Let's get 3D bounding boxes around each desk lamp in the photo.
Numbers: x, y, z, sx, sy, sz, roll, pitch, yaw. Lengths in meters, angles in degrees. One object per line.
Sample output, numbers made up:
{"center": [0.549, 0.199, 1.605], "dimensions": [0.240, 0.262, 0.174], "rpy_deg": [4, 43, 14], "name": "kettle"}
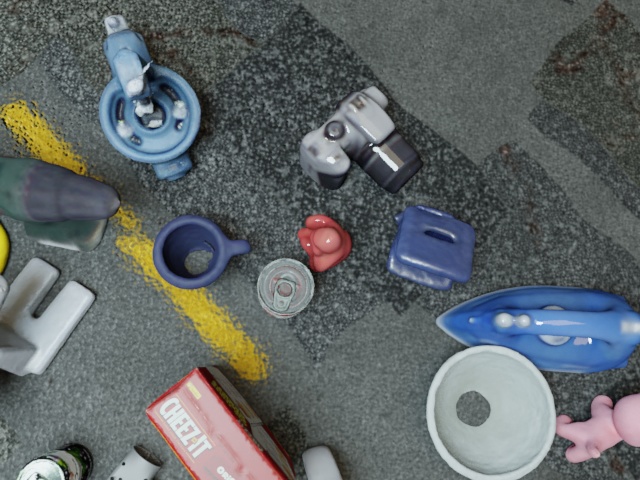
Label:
{"center": [-0.379, 0.109, 0.632], "dimensions": [0.118, 0.213, 0.203], "rpy_deg": [32, 78, 1], "name": "desk lamp"}

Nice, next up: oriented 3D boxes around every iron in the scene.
{"center": [0.292, 0.110, 0.735], "dimensions": [0.258, 0.141, 0.119], "rpy_deg": [3, 79, -5], "name": "iron"}

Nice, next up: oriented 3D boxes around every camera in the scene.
{"center": [0.064, -0.122, 0.777], "dimensions": [0.143, 0.100, 0.137], "rpy_deg": [-43, 86, -11], "name": "camera"}

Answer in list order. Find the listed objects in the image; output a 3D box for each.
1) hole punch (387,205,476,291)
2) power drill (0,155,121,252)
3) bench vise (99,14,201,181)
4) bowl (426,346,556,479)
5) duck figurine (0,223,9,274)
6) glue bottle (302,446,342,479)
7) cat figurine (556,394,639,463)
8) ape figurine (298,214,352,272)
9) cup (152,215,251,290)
{"center": [0.150, 0.006, 0.766], "dimensions": [0.108, 0.091, 0.101], "rpy_deg": [18, 78, -2], "name": "hole punch"}
{"center": [-0.325, -0.044, 0.669], "dimensions": [0.229, 0.208, 0.076], "rpy_deg": [10, 78, -3], "name": "power drill"}
{"center": [-0.233, -0.188, 0.699], "dimensions": [0.121, 0.219, 0.207], "rpy_deg": [-40, 85, -11], "name": "bench vise"}
{"center": [0.209, 0.220, 0.740], "dimensions": [0.167, 0.074, 0.167], "rpy_deg": [1, 79, -5], "name": "bowl"}
{"center": [-0.440, 0.006, 0.710], "dimensions": [0.077, 0.086, 0.104], "rpy_deg": [-8, 80, -7], "name": "duck figurine"}
{"center": [0.010, 0.288, 0.657], "dimensions": [0.037, 0.173, 0.078], "rpy_deg": [-16, 81, -8], "name": "glue bottle"}
{"center": [0.383, 0.240, 0.731], "dimensions": [0.128, 0.117, 0.067], "rpy_deg": [-27, 83, -10], "name": "cat figurine"}
{"center": [0.007, 0.003, 0.752], "dimensions": [0.076, 0.092, 0.078], "rpy_deg": [14, 78, -3], "name": "ape figurine"}
{"center": [-0.146, 0.020, 0.732], "dimensions": [0.118, 0.095, 0.092], "rpy_deg": [-7, 80, -7], "name": "cup"}
